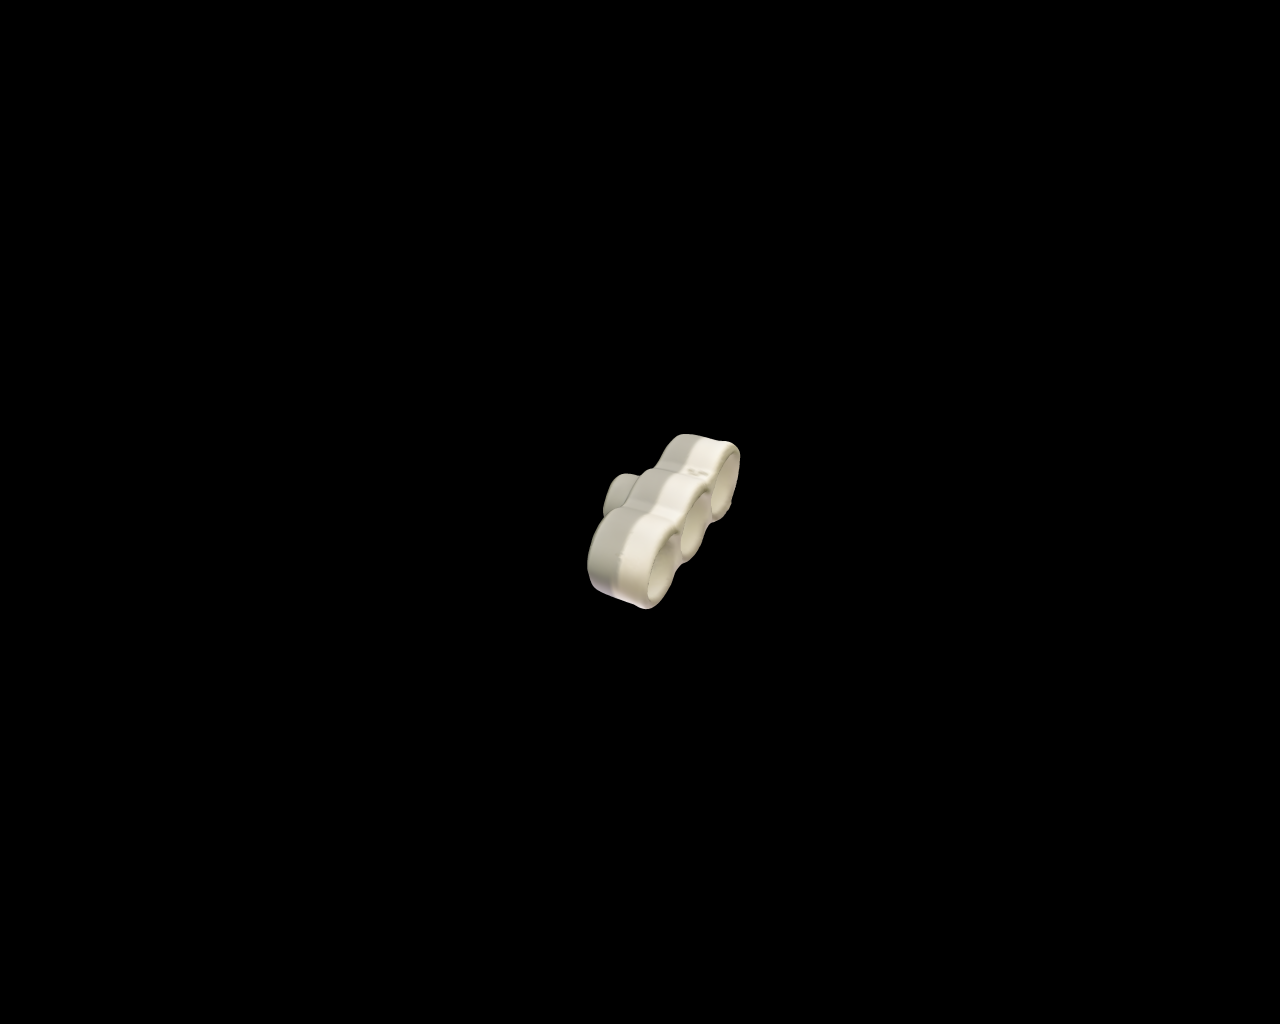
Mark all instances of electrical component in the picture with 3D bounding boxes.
[{"bbox_3d":[0.001,-0.003,0.650,0.074,0.052,0.138,17,42,21],"label":"electrical component"}]
